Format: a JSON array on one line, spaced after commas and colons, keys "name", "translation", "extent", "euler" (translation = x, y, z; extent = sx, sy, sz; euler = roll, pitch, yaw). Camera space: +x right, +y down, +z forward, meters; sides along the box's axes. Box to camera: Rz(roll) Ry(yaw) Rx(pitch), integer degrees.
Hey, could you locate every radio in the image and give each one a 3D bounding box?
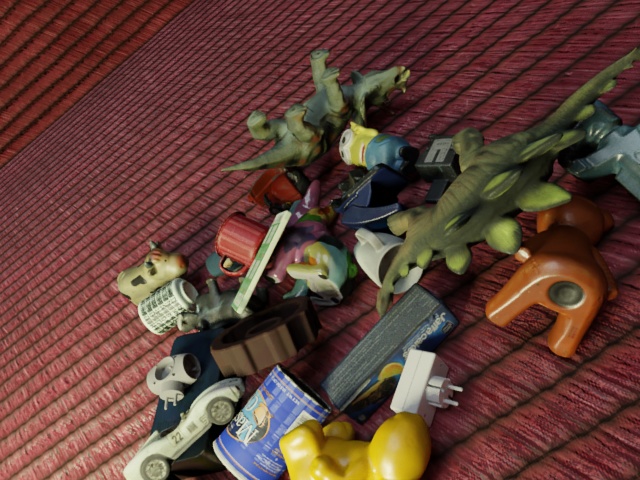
[{"name": "radio", "translation": [-0.198, 0.263, 0.890], "extent": [0.131, 0.073, 0.230], "euler": [-19, 47, 26]}]

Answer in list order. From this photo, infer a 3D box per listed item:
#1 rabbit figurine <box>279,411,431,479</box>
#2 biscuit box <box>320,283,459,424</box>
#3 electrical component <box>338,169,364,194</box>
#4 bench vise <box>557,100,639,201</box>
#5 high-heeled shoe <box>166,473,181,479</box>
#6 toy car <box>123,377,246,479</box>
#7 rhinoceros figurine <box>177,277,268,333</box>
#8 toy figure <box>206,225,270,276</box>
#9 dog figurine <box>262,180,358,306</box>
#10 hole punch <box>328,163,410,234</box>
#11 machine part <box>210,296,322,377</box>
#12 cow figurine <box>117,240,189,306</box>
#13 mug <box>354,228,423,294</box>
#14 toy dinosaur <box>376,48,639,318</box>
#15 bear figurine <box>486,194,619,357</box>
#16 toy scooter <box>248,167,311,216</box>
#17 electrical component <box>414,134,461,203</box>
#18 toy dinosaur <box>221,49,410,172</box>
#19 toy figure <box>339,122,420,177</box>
[{"name": "rabbit figurine", "translation": [0.055, 0.270, 0.634], "extent": [0.173, 0.121, 0.162], "euler": [-30, 46, 15]}, {"name": "biscuit box", "translation": [0.097, 0.156, 0.744], "extent": [0.202, 0.059, 0.063], "euler": [-46, 38, -1]}, {"name": "electrical component", "translation": [0.066, -0.080, 0.973], "extent": [0.045, 0.078, 0.102], "euler": [-16, 48, -4]}, {"name": "bench vise", "translation": [0.430, -0.147, 0.666], "extent": [0.240, 0.128, 0.224], "euler": [-47, 44, 24]}, {"name": "high-heeled shoe", "translation": [-0.133, 0.370, 0.739], "extent": [0.145, 0.086, 0.249], "euler": [-45, 44, -7]}, {"name": "toy car", "translation": [-0.186, 0.266, 0.759], "extent": [0.202, 0.056, 0.073], "euler": [-42, 0, -6]}, {"name": "rhinoceros figurine", "translation": [-0.181, 0.132, 0.996], "extent": [0.190, 0.073, 0.112], "euler": [-13, 60, 29]}, {"name": "toy figure", "translation": [-0.155, 0.021, 1.076], "extent": [0.154, 0.057, 0.064], "euler": [-27, 49, 12]}, {"name": "dog figurine", "translation": [-0.002, -0.003, 0.931], "extent": [0.192, 0.108, 0.219], "euler": [-8, 49, 38]}, {"name": "hole punch", "translation": [0.099, -0.047, 0.872], "extent": [0.116, 0.142, 0.092], "euler": [-40, 64, 23]}, {"name": "machine part", "translation": [-0.082, 0.148, 0.829], "extent": [0.179, 0.056, 0.179], "euler": [-23, 6, 2]}, {"name": "cow figurine", "translation": [-0.355, 0.072, 1.144], "extent": [0.195, 0.127, 0.085], "euler": [-20, 48, 30]}, {"name": "mug", "translation": [0.091, 0.023, 0.836], "extent": [0.081, 0.109, 0.107], "euler": [-52, 27, -4]}, {"name": "toy dinosaur", "translation": [0.230, -0.074, 0.686], "extent": [0.471, 0.105, 0.199], "euler": [-50, 17, 6]}, {"name": "bear figurine", "translation": [0.293, 0.024, 0.670], "extent": [0.196, 0.120, 0.131], "euler": [-57, -10, -54]}, {"name": "toy scooter", "translation": [-0.088, -0.105, 1.115], "extent": [0.135, 0.075, 0.184], "euler": [-39, 37, 6]}, {"name": "electrical component", "translation": [0.202, -0.122, 0.907], "extent": [0.075, 0.047, 0.119], "euler": [10, 61, 45]}, {"name": "toy dinosaur", "translation": [-0.010, -0.222, 1.049], "extent": [0.405, 0.192, 0.131], "euler": [-43, 46, -8]}, {"name": "toy figure", "translation": [0.109, -0.158, 0.988], "extent": [0.180, 0.089, 0.082], "euler": [25, 95, 47]}]
